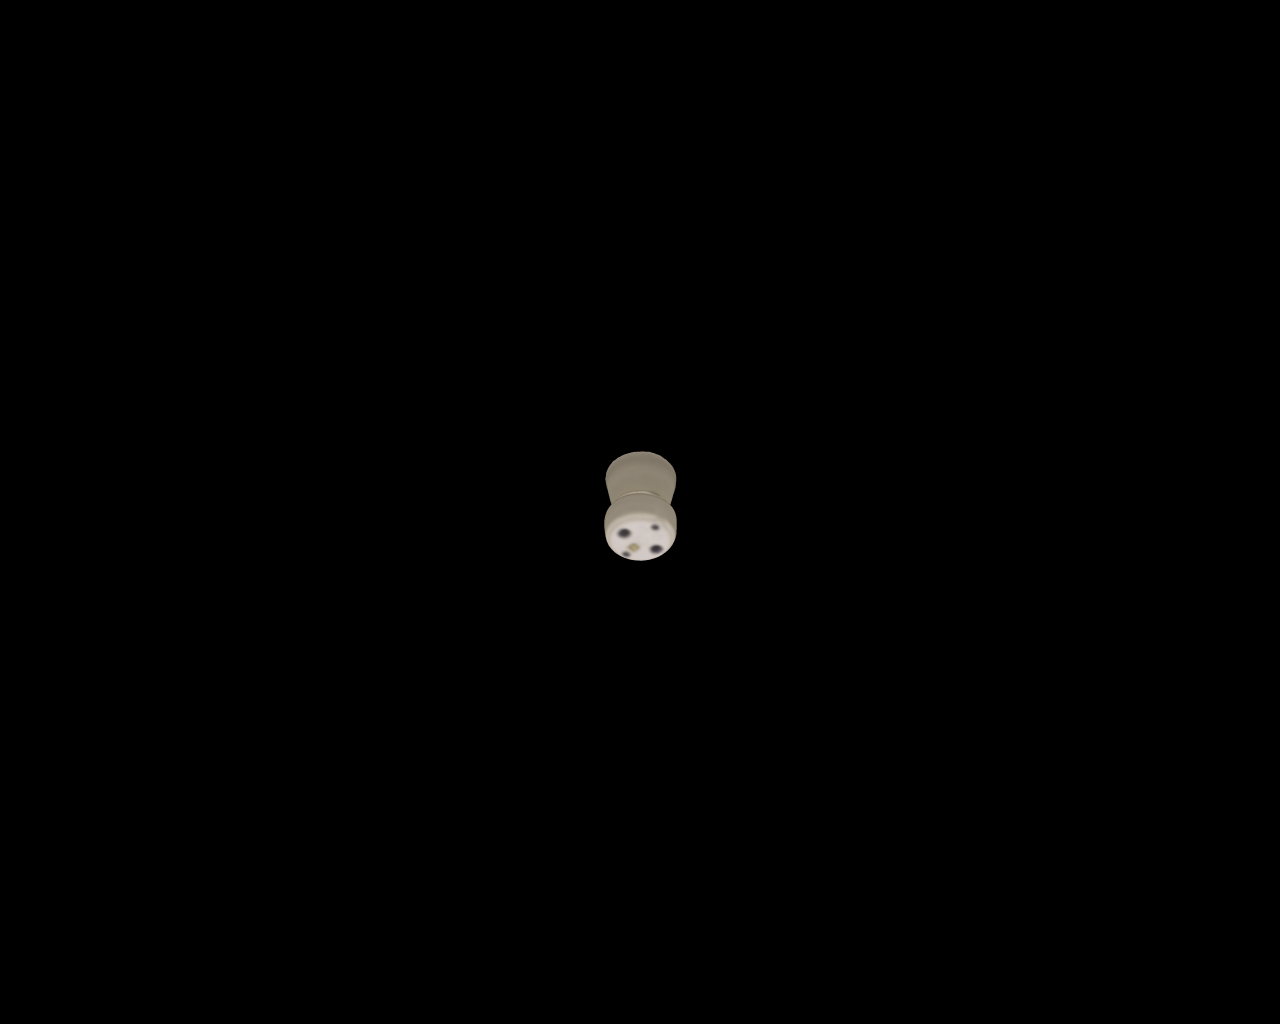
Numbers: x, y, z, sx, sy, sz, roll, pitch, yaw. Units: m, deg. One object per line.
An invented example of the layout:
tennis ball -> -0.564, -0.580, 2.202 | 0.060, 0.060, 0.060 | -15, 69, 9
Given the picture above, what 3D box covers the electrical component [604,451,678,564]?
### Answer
electrical component -> 0.001, -0.003, 0.650 | 0.045, 0.055, 0.044 | 0, -43, 0
